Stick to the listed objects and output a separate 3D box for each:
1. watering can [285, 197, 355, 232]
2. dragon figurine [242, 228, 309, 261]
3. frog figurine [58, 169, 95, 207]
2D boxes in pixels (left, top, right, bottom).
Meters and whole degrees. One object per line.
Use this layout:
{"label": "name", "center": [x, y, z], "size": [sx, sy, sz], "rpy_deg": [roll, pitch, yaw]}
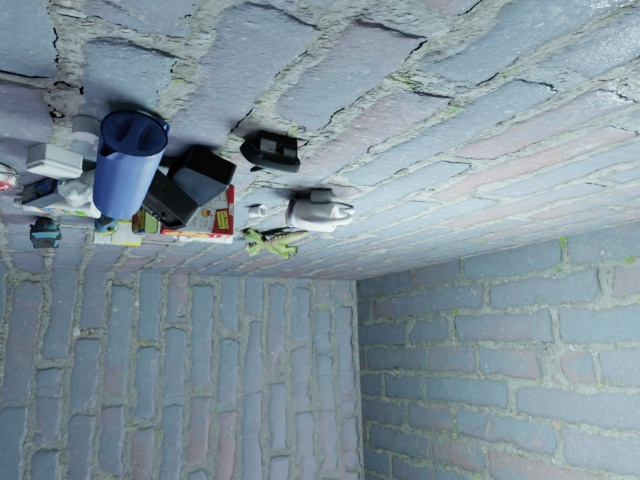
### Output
{"label": "watering can", "center": [0.005, -0.090, 1.783], "size": [0.224, 0.103, 0.350], "rpy_deg": [8, -170, 10]}
{"label": "dragon figurine", "center": [-0.227, -0.001, 2.291], "size": [0.242, 0.124, 0.404], "rpy_deg": [12, 155, -21]}
{"label": "frog figurine", "center": [-0.635, -0.146, 1.398], "size": [0.138, 0.123, 0.159], "rpy_deg": [11, 179, 36]}
